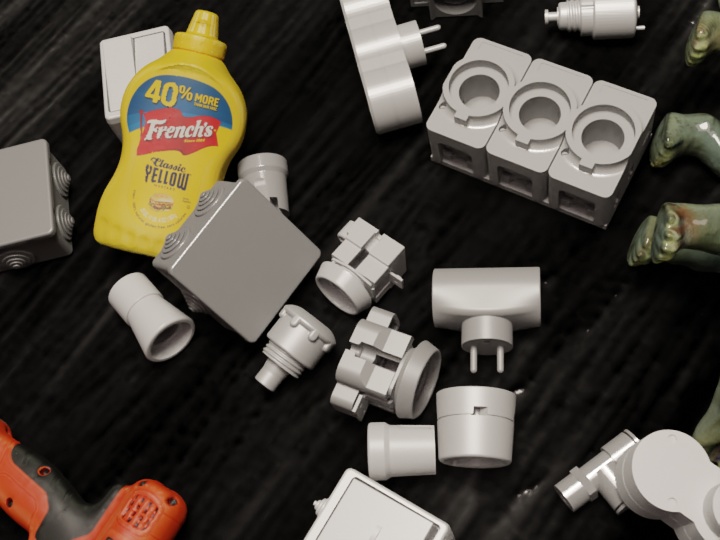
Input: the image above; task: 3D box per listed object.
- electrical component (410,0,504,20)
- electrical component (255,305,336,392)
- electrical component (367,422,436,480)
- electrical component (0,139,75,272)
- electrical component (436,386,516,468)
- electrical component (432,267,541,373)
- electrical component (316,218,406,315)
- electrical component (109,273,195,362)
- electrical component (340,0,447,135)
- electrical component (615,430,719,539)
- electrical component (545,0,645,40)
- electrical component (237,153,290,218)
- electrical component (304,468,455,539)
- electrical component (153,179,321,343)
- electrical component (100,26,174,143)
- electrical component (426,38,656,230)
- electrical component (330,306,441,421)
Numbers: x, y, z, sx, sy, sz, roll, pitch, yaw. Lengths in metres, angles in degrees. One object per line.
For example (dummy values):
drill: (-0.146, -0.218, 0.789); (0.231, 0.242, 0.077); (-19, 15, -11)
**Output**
electrical component: (0.074, -0.266, 0.867); (0.079, 0.121, 0.063); (-1, 64, 9)
electrical component: (-0.051, 0.060, 0.790); (0.048, 0.048, 0.062); (36, 86, 21)
electrical component: (0.029, 0.126, 0.750); (0.046, 0.040, 0.040); (-2, 66, 3)
electrical component: (-0.284, -0.048, 0.873); (0.100, 0.048, 0.099); (-13, 65, 4)
electrical component: (0.080, 0.109, 0.741); (0.055, 0.055, 0.047); (0, 70, 10)
electrical component: (0.092, 0.036, 0.776); (0.077, 0.043, 0.079); (-1, 67, 9)
electrical component: (0.000, 0.000, 0.807); (0.066, 0.048, 0.055); (34, 69, 21)
electrical component: (-0.162, 0.033, 0.822); (0.044, 0.044, 0.065); (-41, 62, -9)
electrical component: (0.032, -0.180, 0.875); (0.074, 0.052, 0.138); (-15, 65, 3)
electrical component: (0.231, 0.151, 0.670); (0.138, 0.073, 0.052); (35, 71, 8)
electrical component: (0.189, -0.205, 0.866); (0.078, 0.040, 0.040); (-1, 67, 9)
electrical component: (-0.075, -0.064, 0.850); (0.040, 0.040, 0.046); (-10, 71, 5)
electrical component: (0.007, 0.178, 0.719); (0.096, 0.061, 0.061); (27, 74, 19)
electrical component: (-0.093, -0.009, 0.800); (0.099, 0.100, 0.048); (-53, 29, -14)
electrical component: (-0.177, -0.146, 0.891); (0.062, 0.061, 0.096); (-12, 65, 4)
electrical component: (0.137, -0.107, 0.820); (0.150, 0.061, 0.089); (24, 73, 18)
electrical component: (0.022, 0.072, 0.765); (0.057, 0.058, 0.078); (19, 71, 20)
